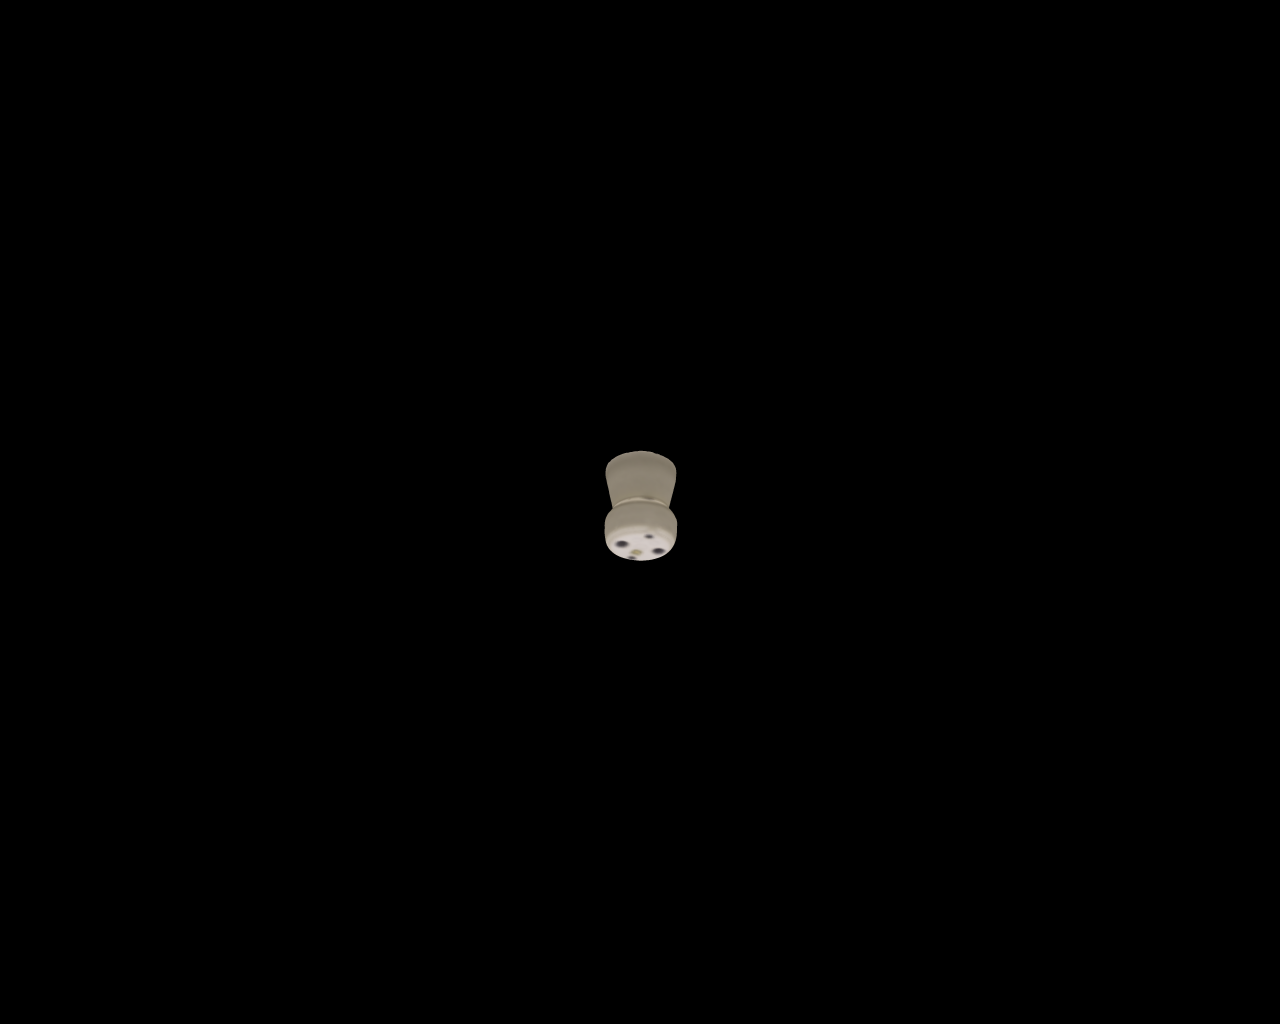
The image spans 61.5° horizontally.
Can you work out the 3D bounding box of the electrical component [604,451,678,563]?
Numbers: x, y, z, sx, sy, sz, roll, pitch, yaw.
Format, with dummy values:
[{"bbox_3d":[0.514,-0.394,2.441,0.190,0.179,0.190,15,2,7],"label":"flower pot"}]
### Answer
[{"bbox_3d":[0.001,-0.003,0.650,0.045,0.055,0.044,0,-30,0],"label":"electrical component"}]
